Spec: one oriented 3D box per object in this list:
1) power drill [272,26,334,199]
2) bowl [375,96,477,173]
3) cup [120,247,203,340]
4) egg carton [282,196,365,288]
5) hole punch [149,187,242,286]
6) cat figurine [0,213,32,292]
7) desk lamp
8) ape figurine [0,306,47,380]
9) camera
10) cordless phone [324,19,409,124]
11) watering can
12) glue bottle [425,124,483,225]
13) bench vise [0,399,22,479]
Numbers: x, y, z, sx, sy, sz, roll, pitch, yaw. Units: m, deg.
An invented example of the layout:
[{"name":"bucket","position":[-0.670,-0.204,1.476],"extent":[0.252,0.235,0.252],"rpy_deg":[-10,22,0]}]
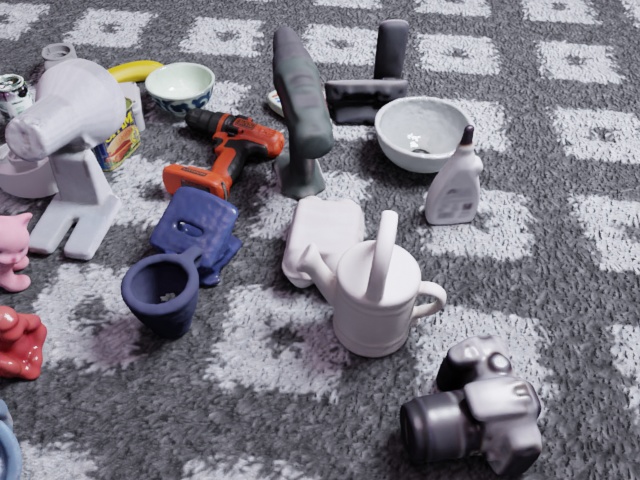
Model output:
[{"name":"power drill","position":[-0.033,-0.178,0.870],"extent":[0.076,0.208,0.229],"rpy_deg":[-10,49,-11]},{"name":"bowl","position":[0.170,-0.164,0.954],"extent":[0.167,0.075,0.167],"rpy_deg":[1,48,-1]},{"name":"cup","position":[-0.185,0.070,0.719],"extent":[0.091,0.095,0.118],"rpy_deg":[24,52,19]},{"name":"egg carton","position":[0.007,0.003,0.802],"extent":[0.107,0.069,0.150],"rpy_deg":[5,48,3]},{"name":"hole punch","position":[-0.171,-0.006,0.790],"extent":[0.108,0.091,0.101],"rpy_deg":[21,51,17]},{"name":"cat figurine","position":[-0.433,0.014,0.746],"extent":[0.128,0.118,0.067],"rpy_deg":[-15,50,-15]},{"name":"desk lamp","position":[-0.349,-0.117,0.802],"extent":[0.118,0.214,0.203],"rpy_deg":[6,48,4]},{"name":"ape figurine","position":[-0.364,0.114,0.676],"extent":[0.076,0.092,0.078],"rpy_deg":[24,52,19]},{"name":"camera","position":[0.157,0.180,0.627],"extent":[0.137,0.101,0.143],"rpy_deg":[-7,49,-8]},{"name":"cordless phone","position":[0.083,-0.301,1.000],"extent":[0.147,0.185,0.094],"rpy_deg":[-4,48,-5]},{"name":"watering can","position":[0.060,0.048,0.679],"extent":[0.173,0.194,0.101],"rpy_deg":[-5,48,-6]},{"name":"glue bottle","position":[0.200,-0.094,0.825],"extent":[0.078,0.173,0.037],"rpy_deg":[-4,48,-5]},{"name":"bench vise","position":[-0.361,0.185,0.526],"extent":[0.122,0.220,0.206],"rpy_deg":[-33,57,-27]}]
